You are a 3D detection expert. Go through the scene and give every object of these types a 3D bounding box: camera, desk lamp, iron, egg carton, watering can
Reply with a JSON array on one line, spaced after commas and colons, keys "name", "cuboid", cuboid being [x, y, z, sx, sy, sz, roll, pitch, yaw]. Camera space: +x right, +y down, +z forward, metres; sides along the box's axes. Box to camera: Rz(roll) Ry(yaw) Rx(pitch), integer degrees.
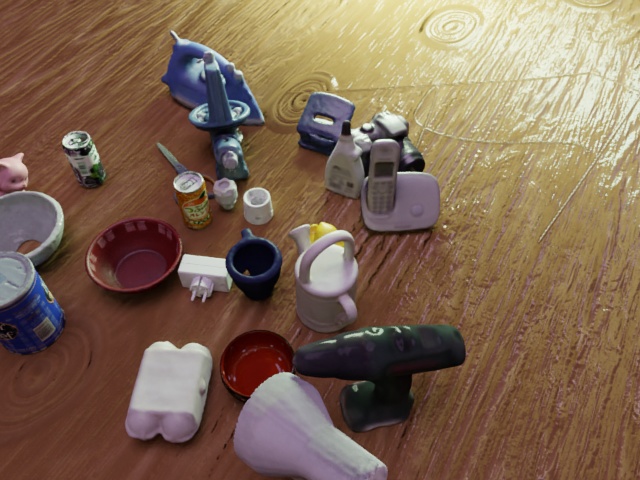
[{"name": "camera", "cuboid": [0.135, -0.180, 1.137, 0.143, 0.101, 0.136, -23, 56, -18]}, {"name": "desk lamp", "cuboid": [0.003, 0.281, 0.701, 0.202, 0.214, 0.118, 32, 58, 22]}, {"name": "iron", "cuboid": [-0.228, -0.355, 1.244, 0.257, 0.141, 0.119, 28, 57, 20]}, {"name": "egg carton", "cuboid": [-0.217, 0.220, 0.838, 0.107, 0.069, 0.150, 2, 52, 1]}, {"name": "watering can", "cuboid": [0.004, 0.050, 0.895, 0.172, 0.194, 0.101, 32, 58, 22]}]

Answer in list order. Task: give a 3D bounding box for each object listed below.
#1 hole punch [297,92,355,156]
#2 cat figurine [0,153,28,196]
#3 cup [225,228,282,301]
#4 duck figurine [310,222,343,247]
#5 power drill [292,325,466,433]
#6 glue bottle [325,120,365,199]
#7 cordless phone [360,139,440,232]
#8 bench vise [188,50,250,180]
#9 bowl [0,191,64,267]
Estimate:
[{"name": "hole punch", "cuboid": [0.014, -0.241, 1.190, 0.108, 0.091, 0.101, 19, 54, 14]}, {"name": "cat figurine", "cuboid": [-0.588, -0.100, 1.054, 0.128, 0.118, 0.067, -35, 60, -25]}, {"name": "cup", "cuboid": [-0.111, 0.047, 0.959, 0.092, 0.095, 0.117, -13, 53, -11]}, {"name": "duck figurine", "cuboid": [0.009, 0.004, 1.001, 0.078, 0.086, 0.104, -23, 55, -17]}, {"name": "power drill", "cuboid": [0.078, 0.185, 0.781, 0.230, 0.208, 0.075, -11, 53, -9]}, {"name": "glue bottle", "cuboid": [0.048, -0.154, 1.070, 0.078, 0.173, 0.037, 22, 55, 16]}, {"name": "cordless phone", "cuboid": [0.147, -0.102, 1.022, 0.147, 0.185, 0.094, -5, 52, -4]}, {"name": "bench vise", "cuboid": [-0.179, -0.236, 1.102, 0.122, 0.220, 0.207, -27, 57, -20]}, {"name": "bowl", "cuboid": [-0.526, -0.002, 1.005, 0.167, 0.075, 0.167, 0, 52, 0]}]
